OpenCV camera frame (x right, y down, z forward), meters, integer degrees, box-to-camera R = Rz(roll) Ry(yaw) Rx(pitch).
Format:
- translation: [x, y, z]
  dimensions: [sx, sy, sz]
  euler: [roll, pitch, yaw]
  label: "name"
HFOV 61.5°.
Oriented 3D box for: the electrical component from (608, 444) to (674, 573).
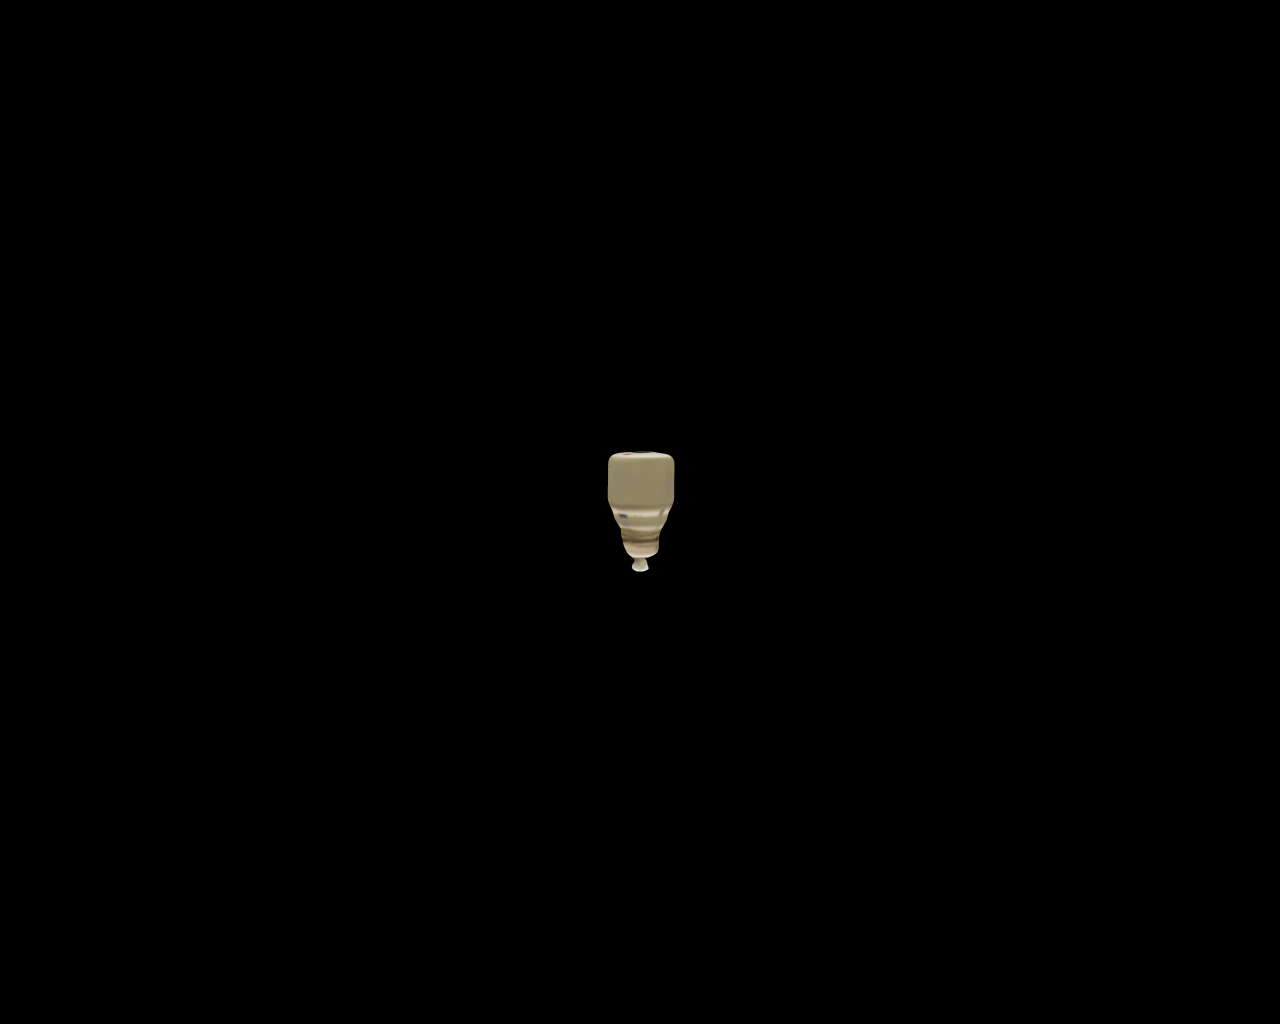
- translation: [0.001, -0.003, 0.650]
  dimensions: [0.040, 0.078, 0.040]
  euler: [0, 7, 0]
  label: "electrical component"
